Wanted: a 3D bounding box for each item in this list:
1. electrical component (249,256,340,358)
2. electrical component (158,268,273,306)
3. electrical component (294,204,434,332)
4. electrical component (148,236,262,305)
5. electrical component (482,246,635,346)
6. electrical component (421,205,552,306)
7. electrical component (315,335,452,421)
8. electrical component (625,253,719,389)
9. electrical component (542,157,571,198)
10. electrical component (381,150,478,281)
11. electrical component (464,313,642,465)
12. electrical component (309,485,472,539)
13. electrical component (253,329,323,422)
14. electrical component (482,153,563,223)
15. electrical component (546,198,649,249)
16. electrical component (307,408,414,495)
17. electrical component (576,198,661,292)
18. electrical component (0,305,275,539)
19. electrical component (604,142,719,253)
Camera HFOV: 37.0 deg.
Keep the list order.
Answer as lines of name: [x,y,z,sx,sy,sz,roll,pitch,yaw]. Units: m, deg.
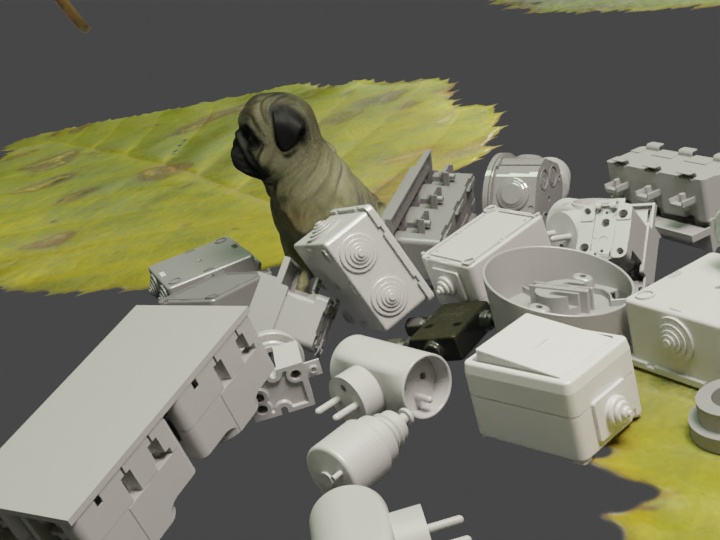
electrical component: [-0.053,0.035,0.831,0.064,0.081,0.042,18,-8,15]
electrical component: [-0.110,0.038,0.893,0.062,0.061,0.096,-2,15,33]
electrical component: [0.000,0.000,0.835,0.048,0.099,0.100,-39,13,-15]
electrical component: [-0.142,0.012,0.995,0.100,0.048,0.100,-23,22,-17]
electrical component: [0.135,0.024,0.724,0.099,0.064,0.099,-9,18,3]
electrical component: [0.098,0.001,0.839,0.096,0.061,0.062,-34,26,-24]
electrical component: [0.007,0.078,0.712,0.079,0.044,0.077,-29,24,-33]
electrical component: [0.226,0.031,0.670,0.100,0.048,0.100,-24,22,-25]
electrical component: [0.177,-0.078,1.012,0.040,0.040,0.078,-9,21,17]
electrical component: [0.058,-0.039,0.922,0.063,0.078,0.121,5,35,19]
electrical component: [0.118,0.067,0.634,0.062,0.061,0.096,-30,25,-35]
electrical component: [0.016,0.141,0.540,0.079,0.043,0.077,-16,20,-2]
electrical component: [-0.062,0.074,0.776,0.066,0.048,0.055,-17,27,-3]
electrical component: [0.142,-0.062,0.940,0.051,0.080,0.080,3,26,30]
electrical component: [0.177,-0.031,0.865,0.079,0.044,0.077,-9,14,-30]
electrical component: [0.004,0.107,0.644,0.040,0.040,0.078,5,28,45]
electrical component: [0.188,-0.016,0.785,0.042,0.064,0.081,-3,66,34]
electrical component: [-0.148,0.104,0.687,0.105,0.060,0.186,-1,37,36]
electrical component: [0.257,-0.062,0.876,0.079,0.063,0.121,-23,21,-19]
